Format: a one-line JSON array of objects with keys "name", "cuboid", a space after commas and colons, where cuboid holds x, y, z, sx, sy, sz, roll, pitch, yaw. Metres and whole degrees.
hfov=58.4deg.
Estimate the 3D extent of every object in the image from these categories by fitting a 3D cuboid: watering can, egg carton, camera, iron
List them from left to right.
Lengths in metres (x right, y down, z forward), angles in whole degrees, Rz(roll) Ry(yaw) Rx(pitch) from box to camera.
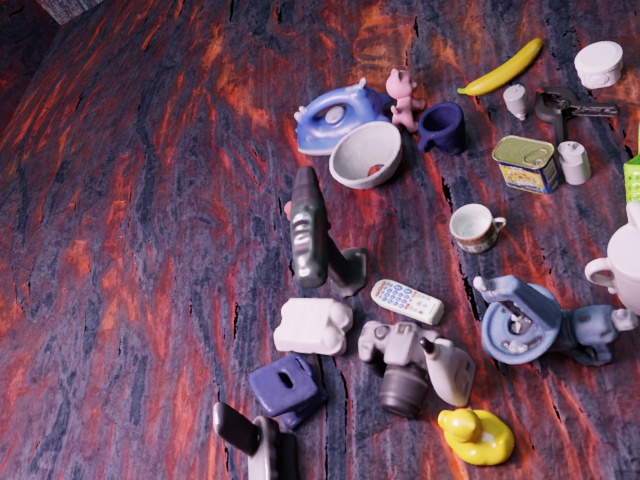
[{"name": "egg carton", "cuboid": [-0.012, 0.161, 1.056, 0.149, 0.070, 0.107, -4, 56, 32]}, {"name": "iron", "cuboid": [0.030, -0.283, 1.315, 0.257, 0.142, 0.118, -15, 50, 25]}, {"name": "camera", "cuboid": [0.122, 0.202, 0.910, 0.142, 0.101, 0.137, 0, 58, 35]}, {"name": "watering can", "cuboid": [0.447, 0.016, 0.763, 0.173, 0.195, 0.100, -34, 45, 8]}]

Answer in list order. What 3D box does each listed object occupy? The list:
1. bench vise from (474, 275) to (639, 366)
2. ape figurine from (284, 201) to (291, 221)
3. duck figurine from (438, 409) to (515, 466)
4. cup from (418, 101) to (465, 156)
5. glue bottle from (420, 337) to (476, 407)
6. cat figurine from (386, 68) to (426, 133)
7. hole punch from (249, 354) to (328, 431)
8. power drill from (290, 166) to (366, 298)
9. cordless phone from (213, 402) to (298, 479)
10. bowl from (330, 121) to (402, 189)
[{"name": "bench vise", "cuboid": [0.305, 0.094, 0.782, 0.207, 0.220, 0.121, -23, 47, 18]}, {"name": "ape figurine", "cuboid": [-0.043, -0.052, 1.223, 0.075, 0.092, 0.078, 11, 64, 39]}, {"name": "duck figurine", "cuboid": [0.215, 0.269, 0.805, 0.104, 0.086, 0.077, 10, 64, 39]}, {"name": "cup", "cuboid": [0.245, -0.202, 1.139, 0.091, 0.095, 0.118, 27, 75, 44]}, {"name": "glue bottle", "cuboid": [0.181, 0.180, 0.834, 0.037, 0.174, 0.078, 5, 61, 37]}, {"name": "cat figurine", "cuboid": [0.178, -0.315, 1.255, 0.067, 0.118, 0.128, -3, 56, 33]}, {"name": "hole punch", "cuboid": [-0.057, 0.255, 0.999, 0.101, 0.091, 0.108, -43, 44, -1]}, {"name": "power drill", "cuboid": [0.010, 0.004, 1.061, 0.075, 0.209, 0.229, -17, 50, 24]}, {"name": "cordless phone", "cuboid": [-0.116, 0.344, 0.904, 0.094, 0.186, 0.147, -27, 46, 15]}, {"name": "bowl", "cuboid": [0.108, -0.168, 1.221, 0.167, 0.075, 0.167, -18, 49, 22]}]
